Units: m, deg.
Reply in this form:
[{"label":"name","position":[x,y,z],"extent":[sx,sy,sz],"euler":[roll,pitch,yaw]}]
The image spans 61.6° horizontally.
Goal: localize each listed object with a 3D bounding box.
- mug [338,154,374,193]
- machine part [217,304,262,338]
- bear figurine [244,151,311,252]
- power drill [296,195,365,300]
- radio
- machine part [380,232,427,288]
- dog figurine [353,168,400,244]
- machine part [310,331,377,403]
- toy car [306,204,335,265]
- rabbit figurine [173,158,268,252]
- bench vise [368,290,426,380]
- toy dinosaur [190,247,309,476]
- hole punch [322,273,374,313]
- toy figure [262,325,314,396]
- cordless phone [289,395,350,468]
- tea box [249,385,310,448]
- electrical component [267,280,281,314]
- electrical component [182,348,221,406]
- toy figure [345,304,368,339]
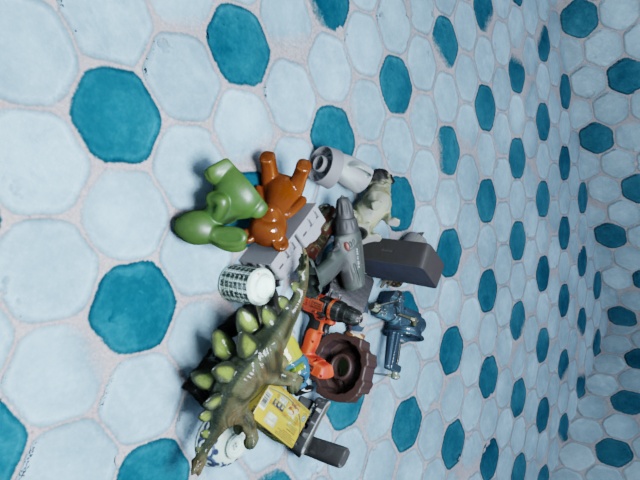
[{"label":"mug","position":[0.076,-0.176,1.363],"extent":[0.107,0.110,0.080],"euler":[25,80,-31]},{"label":"machine part","position":[-0.167,0.175,1.165],"extent":[0.139,0.039,0.084],"euler":[-36,124,-42]},{"label":"bear figurine","position":[-0.098,-0.079,1.138],"extent":[0.196,0.120,0.131],"euler":[-70,172,-47]},{"label":"power drill","position":[0.023,0.030,1.269],"extent":[0.207,0.086,0.231],"euler":[-33,115,-46]},{"label":"radio","position":[0.205,0.057,1.425],"extent":[0.131,0.230,0.073],"euler":[43,65,-44]},{"label":"machine part","position":[0.247,0.056,1.580],"extent":[0.243,0.079,0.079],"euler":[-49,126,-33]},{"label":"dog figurine","position":[0.126,-0.094,1.443],"extent":[0.121,0.172,0.191],"euler":[53,23,-31]},{"label":"machine part","position":[0.059,0.315,1.327],"extent":[0.056,0.180,0.179],"euler":[28,72,-47]},{"label":"toy car","position":[-0.003,-0.004,1.324],"extent":[0.202,0.053,0.089],"euler":[-53,125,-30]},{"label":"rabbit figurine","position":[-0.199,-0.045,1.058],"extent":[0.170,0.121,0.159],"euler":[-40,85,-11]},{"label":"bench vise","position":[0.215,0.270,1.531],"extent":[0.223,0.129,0.240],"euler":[32,62,-45]},{"label":"toy dinosaur","position":[-0.125,0.238,1.063],"extent":[0.198,0.105,0.471],"euler":[48,66,-36]},{"label":"hole punch","position":[0.062,0.129,1.391],"extent":[0.116,0.092,0.142],"euler":[27,73,-13]},{"label":"toy figure","position":[-0.078,0.266,1.212],"extent":[0.089,0.082,0.180],"euler":[-26,97,-50]},{"label":"cordless phone","position":[0.010,0.452,1.269],"extent":[0.088,0.184,0.146],"euler":[52,56,-31]},{"label":"tea box","position":[-0.106,0.387,1.222],"extent":[0.098,0.068,0.169],"euler":[-58,132,-28]},{"label":"electrical component","position":[-0.099,0.134,1.216],"extent":[0.078,0.045,0.102],"euler":[-92,166,-76]},{"label":"electrical component","position":[-0.204,0.300,1.117],"extent":[0.115,0.058,0.134],"euler":[-53,129,-29]},{"label":"toy figure","position":[0.094,0.238,1.444],"extent":[0.064,0.058,0.154],"euler":[9,87,-12]}]
